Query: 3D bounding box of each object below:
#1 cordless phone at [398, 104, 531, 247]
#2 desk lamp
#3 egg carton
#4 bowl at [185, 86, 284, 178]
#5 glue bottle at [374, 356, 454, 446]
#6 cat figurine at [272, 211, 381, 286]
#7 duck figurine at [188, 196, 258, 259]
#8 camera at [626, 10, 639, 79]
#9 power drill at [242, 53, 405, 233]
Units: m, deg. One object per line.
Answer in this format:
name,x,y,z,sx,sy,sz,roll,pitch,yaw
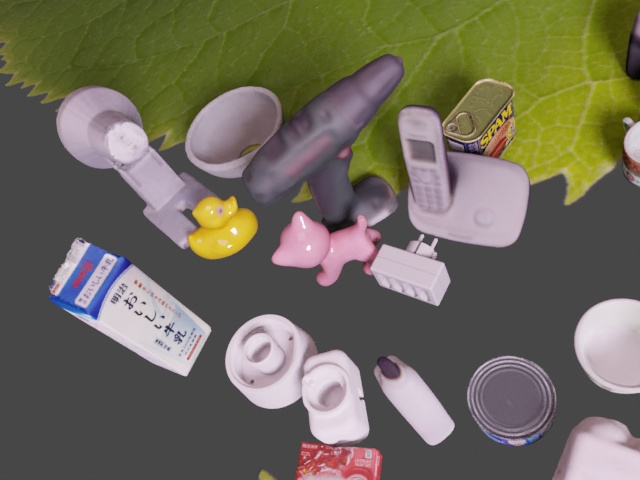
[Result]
cordless phone,0.162,-0.077,0.660,0.147,0.185,0.094,10,64,28
desk lamp,-0.270,-0.118,0.855,0.202,0.214,0.118,34,77,36
egg carton,0.254,0.234,0.495,0.107,0.070,0.150,14,66,30
bowl,-0.123,-0.157,0.904,0.167,0.075,0.167,-11,56,17
glue bottle,0.083,0.147,0.559,0.037,0.174,0.078,-41,53,-5
cat figurine,0.007,0.003,0.719,0.127,0.118,0.067,-18,54,12
duck figurine,-0.151,-0.025,0.825,0.104,0.086,0.077,-29,52,4
camera,0.438,-0.223,0.689,0.142,0.101,0.137,25,71,33
power drill,0.026,-0.098,0.718,0.229,0.209,0.075,-33,52,1
